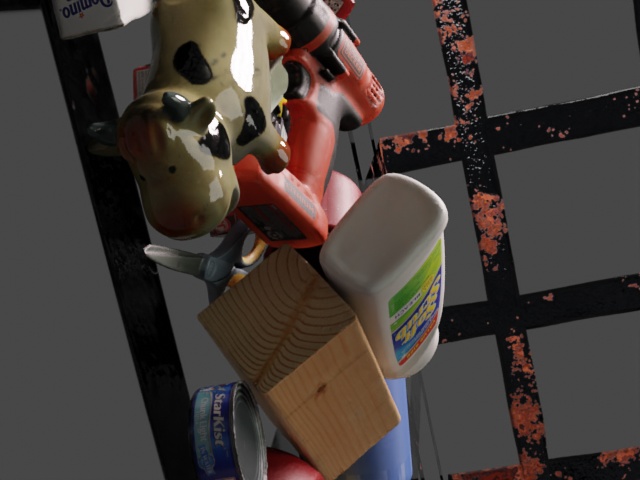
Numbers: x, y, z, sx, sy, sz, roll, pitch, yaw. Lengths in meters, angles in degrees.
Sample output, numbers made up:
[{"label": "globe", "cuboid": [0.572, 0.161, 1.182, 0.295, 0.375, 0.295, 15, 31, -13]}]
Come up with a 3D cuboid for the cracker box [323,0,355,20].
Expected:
[{"label": "cracker box", "cuboid": [-0.054, -0.280, 0.919, 0.164, 0.072, 0.213, 25, 41, -25]}]

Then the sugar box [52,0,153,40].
[{"label": "sugar box", "cuboid": [-0.143, -0.211, 0.617, 0.093, 0.048, 0.176, -82, 158, -71]}]

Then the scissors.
[{"label": "scissors", "cuboid": [-0.077, 0.005, 0.791, 0.201, 0.016, 0.096, 61, 47, -65]}]

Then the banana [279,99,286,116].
[{"label": "banana", "cuboid": [-0.058, -0.150, 1.159, 0.069, 0.037, 0.197, -67, 153, -26]}]

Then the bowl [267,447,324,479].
[{"label": "bowl", "cuboid": [-0.021, 0.234, 0.844, 0.162, 0.055, 0.162, -10, 90, -82]}]

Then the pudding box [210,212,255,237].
[{"label": "pudding box", "cuboid": [-0.071, -0.048, 0.919, 0.113, 0.039, 0.090, 1, 82, -79]}]

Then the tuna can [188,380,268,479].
[{"label": "tuna can", "cuboid": [-0.064, 0.143, 0.745, 0.086, 0.034, 0.086, -10, 90, -82]}]

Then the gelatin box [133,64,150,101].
[{"label": "gelatin box", "cuboid": [-0.104, -0.069, 0.749, 0.073, 0.030, 0.089, 63, 19, -63]}]

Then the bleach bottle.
[{"label": "bleach bottle", "cuboid": [0.067, 0.050, 0.887, 0.068, 0.102, 0.251, 35, -15, 25]}]

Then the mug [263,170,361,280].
[{"label": "mug", "cuboid": [-0.006, 0.001, 0.924, 0.081, 0.093, 0.117, -90, -159, -46]}]

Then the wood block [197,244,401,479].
[{"label": "wood block", "cuboid": [-0.009, 0.107, 0.859, 0.090, 0.090, 0.206, 45, -12, 31]}]

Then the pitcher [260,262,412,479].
[{"label": "pitcher", "cuboid": [0.019, 0.125, 1.057, 0.149, 0.145, 0.243, -21, 104, -69]}]

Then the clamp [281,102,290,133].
[{"label": "clamp", "cuboid": [-0.029, -0.060, 1.149, 0.120, 0.039, 0.171, 89, 6, -78]}]

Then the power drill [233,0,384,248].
[{"label": "power drill", "cuboid": [-0.022, -0.103, 0.820, 0.184, 0.057, 0.187, 45, 53, -41]}]
